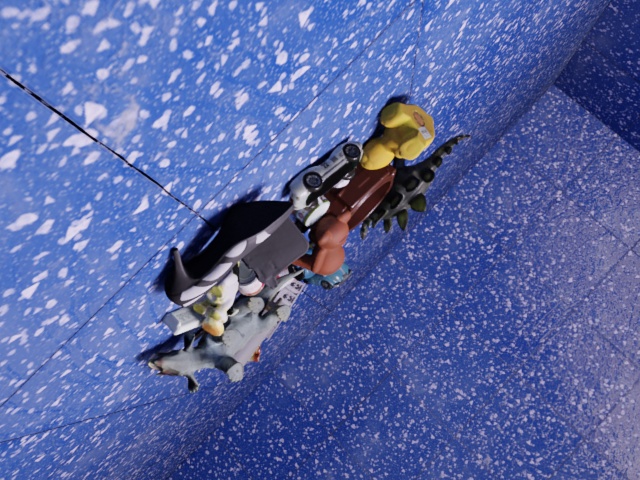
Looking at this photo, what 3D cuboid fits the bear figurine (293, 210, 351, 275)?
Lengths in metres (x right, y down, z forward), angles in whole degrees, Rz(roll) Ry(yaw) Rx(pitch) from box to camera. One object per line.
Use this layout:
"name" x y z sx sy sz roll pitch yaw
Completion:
"bear figurine" 0.001 -0.002 1.233 0.120 0.132 0.195 -50 157 -23

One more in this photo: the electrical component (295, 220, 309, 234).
"electrical component" -0.039 -0.038 1.274 0.094 0.021 0.063 -46 168 3

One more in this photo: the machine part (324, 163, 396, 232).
"machine part" 0.090 -0.108 1.330 0.201 0.087 0.201 -43 169 -15

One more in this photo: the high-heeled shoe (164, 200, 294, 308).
"high-heeled shoe" -0.148 0.028 0.915 0.249 0.086 0.145 -23 140 -20

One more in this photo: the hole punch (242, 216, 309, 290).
"hole punch" -0.094 0.002 0.981 0.116 0.142 0.092 -37 -169 -1

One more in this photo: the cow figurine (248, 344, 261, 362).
"cow figurine" -0.239 0.320 1.588 0.195 0.127 0.085 -120 -147 -86

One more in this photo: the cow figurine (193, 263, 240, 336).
"cow figurine" -0.196 0.109 1.056 0.098 0.068 0.167 -52 161 -45

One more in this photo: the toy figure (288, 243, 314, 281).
"toy figure" -0.021 0.051 1.496 0.180 0.082 0.089 -42 179 -41

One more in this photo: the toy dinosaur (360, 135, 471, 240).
"toy dinosaur" 0.231 -0.140 1.429 0.471 0.105 0.199 -54 -156 39

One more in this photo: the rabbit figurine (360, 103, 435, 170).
"rabbit figurine" 0.161 -0.225 1.196 0.173 0.122 0.162 -37 -176 35

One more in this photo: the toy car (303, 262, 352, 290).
"toy car" 0.011 0.079 1.620 0.109 0.162 0.102 -36 123 -41

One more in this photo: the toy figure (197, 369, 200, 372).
"toy figure" -0.293 0.300 1.440 0.058 0.064 0.154 -8 -171 37

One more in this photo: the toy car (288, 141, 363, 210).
"toy car" 0.014 -0.130 1.072 0.202 0.056 0.073 -41 161 -29

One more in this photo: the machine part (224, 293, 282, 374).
"machine part" -0.176 0.232 1.351 0.243 0.079 0.079 -53 167 8

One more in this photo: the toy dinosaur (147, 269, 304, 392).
"toy dinosaur" -0.202 0.205 1.230 0.192 0.131 0.405 -8 -156 44

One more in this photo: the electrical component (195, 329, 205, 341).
"electrical component" -0.258 0.221 1.326 0.119 0.048 0.074 -38 166 -40

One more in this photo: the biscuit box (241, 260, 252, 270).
"biscuit box" -0.103 0.010 1.120 0.063 0.059 0.202 -51 167 16
